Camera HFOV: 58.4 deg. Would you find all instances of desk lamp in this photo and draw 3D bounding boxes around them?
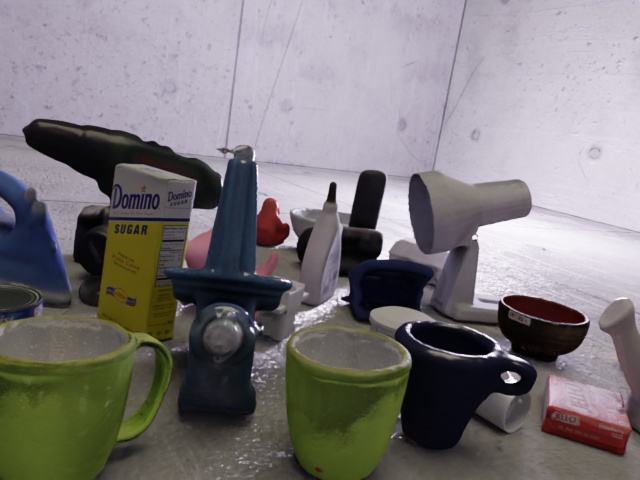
[{"bbox_3d":[0.222,0.007,0.856,0.203,0.213,0.118,7,12,-11],"label":"desk lamp"}]

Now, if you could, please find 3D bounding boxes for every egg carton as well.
[{"bbox_3d":[0.203,0.040,1.036,0.149,0.069,0.107,17,14,35],"label":"egg carton"}]

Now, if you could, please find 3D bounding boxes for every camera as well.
[{"bbox_3d":[-0.290,-0.006,0.809,0.143,0.101,0.137,11,12,11],"label":"camera"}]

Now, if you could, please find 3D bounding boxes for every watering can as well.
[{"bbox_3d":[0.368,0.102,0.562,0.173,0.194,0.100,5,12,-18],"label":"watering can"}]

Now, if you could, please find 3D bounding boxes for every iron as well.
[{"bbox_3d":[-0.386,-0.020,0.703,0.257,0.141,0.119,15,13,27],"label":"iron"}]

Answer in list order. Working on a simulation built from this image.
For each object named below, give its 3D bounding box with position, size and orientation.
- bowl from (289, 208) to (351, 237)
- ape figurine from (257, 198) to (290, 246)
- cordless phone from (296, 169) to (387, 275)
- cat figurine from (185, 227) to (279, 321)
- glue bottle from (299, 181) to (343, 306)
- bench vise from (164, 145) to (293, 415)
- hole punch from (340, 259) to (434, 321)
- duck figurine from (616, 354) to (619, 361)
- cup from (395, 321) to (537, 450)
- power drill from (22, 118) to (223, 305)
[{"bbox_3d":[0.017,-0.013,1.134,0.167,0.075,0.167,9,12,-2],"label":"bowl"},{"bbox_3d":[-0.098,-0.037,1.123,0.077,0.092,0.076,14,13,24],"label":"ape figurine"},{"bbox_3d":[0.042,-0.036,0.992,0.148,0.185,0.094,4,13,-22],"label":"cordless phone"},{"bbox_3d":[-0.112,0.034,0.709,0.128,0.118,0.067,6,12,-12],"label":"cat figurine"},{"bbox_3d":[0.007,0.003,0.812,0.037,0.173,0.078,14,13,22],"label":"glue bottle"},{"bbox_3d":[-0.069,0.030,0.514,0.122,0.220,0.206,3,13,-26],"label":"bench vise"},{"bbox_3d":[0.092,0.061,0.799,0.109,0.091,0.101,7,12,-10],"label":"hole punch"},{"bbox_3d":[0.442,0.133,0.733,0.104,0.086,0.078,13,13,19],"label":"duck figurine"},{"bbox_3d":[0.115,0.129,0.485,0.117,0.095,0.092,12,12,17],"label":"cup"},{"bbox_3d":[-0.236,-0.030,0.697,0.230,0.208,0.075,2,14,-29],"label":"power drill"}]
